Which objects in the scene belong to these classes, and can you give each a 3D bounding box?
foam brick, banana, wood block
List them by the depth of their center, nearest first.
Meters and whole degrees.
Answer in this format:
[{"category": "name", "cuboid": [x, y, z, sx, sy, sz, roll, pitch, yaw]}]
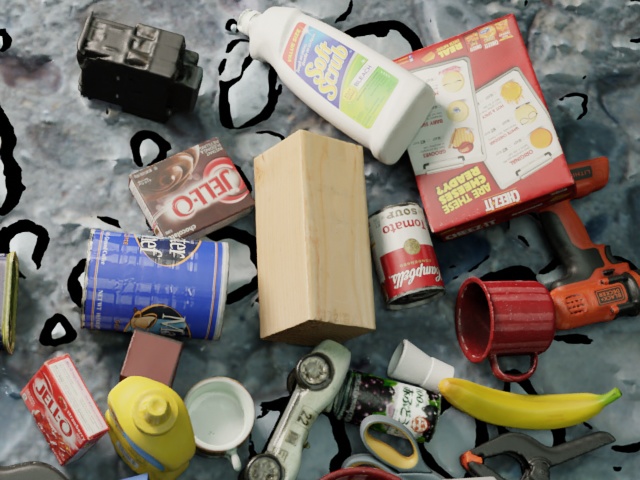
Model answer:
[{"category": "foam brick", "cuboid": [-0.170, 0.129, 1.074, 0.051, 0.078, 0.053, 16, 66, -5]}, {"category": "wood block", "cuboid": [-0.007, 0.002, 1.134, 0.090, 0.091, 0.206, 11, 66, -35]}, {"category": "banana", "cuboid": [0.218, 0.174, 1.144, 0.197, 0.070, 0.037, 3, 37, -8]}]

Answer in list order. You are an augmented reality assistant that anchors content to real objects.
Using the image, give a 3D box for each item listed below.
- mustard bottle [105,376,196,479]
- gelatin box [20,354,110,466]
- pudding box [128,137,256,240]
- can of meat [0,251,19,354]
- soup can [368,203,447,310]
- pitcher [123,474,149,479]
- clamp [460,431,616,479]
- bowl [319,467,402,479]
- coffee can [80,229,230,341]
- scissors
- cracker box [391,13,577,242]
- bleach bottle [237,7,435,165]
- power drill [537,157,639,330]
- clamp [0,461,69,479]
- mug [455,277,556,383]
[{"category": "mustard bottle", "cuboid": [-0.158, 0.174, 0.997, 0.058, 0.192, 0.096, -38, 81, -21]}, {"category": "gelatin box", "cuboid": [-0.251, 0.167, 1.043, 0.030, 0.073, 0.089, -22, 75, -44]}, {"category": "pudding box", "cuboid": [-0.140, -0.049, 1.166, 0.113, 0.039, 0.090, -27, 78, -19]}, {"category": "can of meat", "cuboid": [-0.350, 0.062, 1.072, 0.084, 0.057, 0.102, 1, 69, -9]}, {"category": "soup can", "cuboid": [0.093, 0.018, 1.174, 0.068, 0.069, 0.102, -9, 71, -15]}, {"category": "pitcher", "cuboid": [-0.257, 0.289, 0.925, 0.242, 0.149, 0.145, -7, 60, -9]}, {"category": "clamp", "cuboid": [0.234, 0.259, 1.131, 0.171, 0.039, 0.120, 4, 63, -5]}, {"category": "bowl", "cuboid": [0.038, 0.311, 1.062, 0.162, 0.055, 0.162, 4, 70, -10]}, {"category": "coffee can", "cuboid": [-0.168, 0.046, 1.090, 0.140, 0.103, 0.103, 6, 69, -9]}, {"category": "scissors", "cuboid": [0.104, 0.263, 1.109, 0.096, 0.016, 0.201, -42, 104, 9]}, {"category": "cracker box", "cuboid": [0.178, -0.125, 1.210, 0.164, 0.072, 0.214, -20, 74, 13]}, {"category": "bleach bottle", "cuboid": [0.003, -0.189, 1.210, 0.251, 0.068, 0.102, 34, 90, 23]}, {"category": "power drill", "cuboid": [0.325, 0.001, 1.233, 0.184, 0.057, 0.188, -12, 73, -15]}, {"category": "clamp", "cuboid": [-0.314, 0.262, 1.017, 0.210, 0.036, 0.164, 20, 70, -7]}, {"category": "mug", "cuboid": [0.204, 0.097, 1.156, 0.081, 0.093, 0.117, -1, 66, -18]}]
